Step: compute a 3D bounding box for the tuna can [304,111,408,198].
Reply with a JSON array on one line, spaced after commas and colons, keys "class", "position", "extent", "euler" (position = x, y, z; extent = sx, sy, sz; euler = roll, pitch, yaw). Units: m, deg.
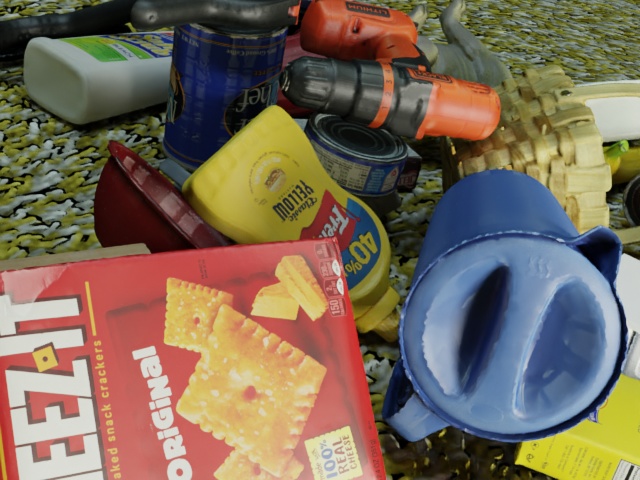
[{"class": "tuna can", "position": [0.026, -0.070, 0.843], "extent": [0.086, 0.034, 0.086], "euler": [15, 29, -9]}]

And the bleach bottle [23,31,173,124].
[{"class": "bleach bottle", "position": [-0.171, -0.181, 1.096], "extent": [0.103, 0.068, 0.250], "euler": [31, 34, 30]}]

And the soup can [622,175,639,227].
[{"class": "soup can", "position": [0.343, -0.047, 1.023], "extent": [0.069, 0.068, 0.102], "euler": [29, 36, 28]}]

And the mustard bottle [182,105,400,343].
[{"class": "mustard bottle", "position": [-0.005, 0.001, 0.784], "extent": [0.191, 0.058, 0.096], "euler": [48, 67, -7]}]

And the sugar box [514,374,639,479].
[{"class": "sugar box", "position": [0.223, 0.138, 0.705], "extent": [0.176, 0.048, 0.093], "euler": [17, 31, 13]}]

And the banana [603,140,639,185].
[{"class": "banana", "position": [0.317, -0.079, 1.076], "extent": [0.070, 0.037, 0.197], "euler": [-14, -2, 38]}]

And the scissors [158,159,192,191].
[{"class": "scissors", "position": [-0.059, -0.008, 0.841], "extent": [0.202, 0.016, 0.096], "euler": [35, -6, 37]}]

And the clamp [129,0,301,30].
[{"class": "clamp", "position": [-0.093, -0.196, 0.887], "extent": [0.171, 0.039, 0.120], "euler": [1, 34, -16]}]

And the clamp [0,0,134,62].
[{"class": "clamp", "position": [-0.266, -0.214, 1.087], "extent": [0.209, 0.036, 0.165], "euler": [-14, 1, -28]}]

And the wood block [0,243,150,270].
[{"class": "wood block", "position": [-0.192, 0.073, 0.642], "extent": [0.205, 0.091, 0.090], "euler": [-8, 35, -28]}]

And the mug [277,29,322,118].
[{"class": "mug", "position": [-0.047, -0.169, 1.084], "extent": [0.081, 0.093, 0.117], "euler": [-18, 49, -31]}]

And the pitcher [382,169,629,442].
[{"class": "pitcher", "position": [0.118, 0.034, 0.734], "extent": [0.149, 0.145, 0.242], "euler": [-2, 15, 8]}]

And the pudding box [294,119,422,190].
[{"class": "pudding box", "position": [0.028, -0.082, 1.015], "extent": [0.113, 0.039, 0.090], "euler": [-1, 30, -24]}]

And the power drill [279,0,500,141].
[{"class": "power drill", "position": [0.040, -0.145, 0.895], "extent": [0.184, 0.057, 0.188], "euler": [9, 29, -21]}]

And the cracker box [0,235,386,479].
[{"class": "cracker box", "position": [-0.079, 0.089, 0.582], "extent": [0.213, 0.072, 0.164], "euler": [-6, 79, -27]}]

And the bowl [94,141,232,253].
[{"class": "bowl", "position": [-0.111, 0.004, 0.769], "extent": [0.162, 0.055, 0.162], "euler": [45, 3, -4]}]

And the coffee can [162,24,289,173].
[{"class": "coffee can", "position": [-0.088, -0.142, 0.977], "extent": [0.102, 0.140, 0.103], "euler": [8, 31, -5]}]
